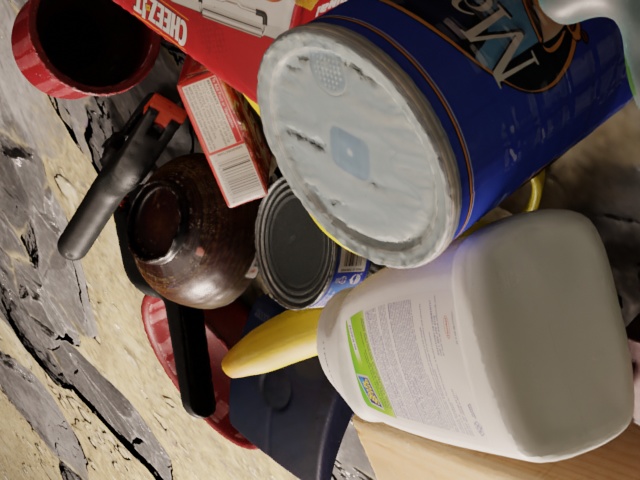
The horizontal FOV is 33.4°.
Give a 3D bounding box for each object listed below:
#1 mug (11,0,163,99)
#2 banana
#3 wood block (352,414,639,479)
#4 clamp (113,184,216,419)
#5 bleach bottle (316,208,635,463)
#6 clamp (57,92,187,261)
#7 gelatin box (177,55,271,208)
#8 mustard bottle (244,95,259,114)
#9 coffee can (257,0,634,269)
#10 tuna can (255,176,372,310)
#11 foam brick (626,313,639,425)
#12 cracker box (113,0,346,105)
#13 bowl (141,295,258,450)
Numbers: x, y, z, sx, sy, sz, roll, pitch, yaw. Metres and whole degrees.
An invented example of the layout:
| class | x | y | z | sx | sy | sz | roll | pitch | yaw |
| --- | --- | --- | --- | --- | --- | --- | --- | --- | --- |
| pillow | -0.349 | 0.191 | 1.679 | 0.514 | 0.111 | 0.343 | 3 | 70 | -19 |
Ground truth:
| class | x | y | z | sx | sy | sz | roll | pitch | yaw |
| --- | --- | --- | --- | --- | --- | --- | --- | --- | --- |
| mug | -0.168 | -0.155 | 0.749 | 0.082 | 0.093 | 0.117 | 0 | 90 | 62 |
| banana | 0.020 | 0.060 | 0.687 | 0.198 | 0.069 | 0.037 | -5 | 124 | 41 |
| wood block | 0.127 | 0.131 | 0.597 | 0.206 | 0.090 | 0.090 | 10 | 129 | 52 |
| clamp | -0.098 | 0.008 | 0.817 | 0.165 | 0.036 | 0.210 | -56 | 48 | 19 |
| bleach bottle | 0.051 | 0.047 | 0.534 | 0.251 | 0.068 | 0.102 | 169 | 87 | -70 |
| clamp | -0.151 | -0.052 | 0.805 | 0.039 | 0.120 | 0.172 | 22 | 156 | -19 |
| gelatin box | -0.059 | -0.076 | 0.682 | 0.073 | 0.030 | 0.089 | -93 | -18 | -67 |
| mustard bottle | -0.050 | -0.144 | 0.604 | 0.192 | 0.058 | 0.096 | 51 | 157 | 8 |
| coffee can | 0.060 | -0.067 | 0.436 | 0.103 | 0.140 | 0.103 | 37 | 147 | 29 |
| tuna can | -0.004 | 0.001 | 0.677 | 0.086 | 0.033 | 0.086 | 3 | 94 | 52 |
| foam brick | 0.173 | 0.046 | 0.453 | 0.053 | 0.078 | 0.051 | 18 | 134 | 45 |
| cracker box | -0.032 | -0.190 | 0.462 | 0.164 | 0.071 | 0.214 | 38 | 131 | 28 |
| bowl | -0.081 | 0.097 | 0.905 | 0.162 | 0.055 | 0.162 | 37 | 147 | 29 |
